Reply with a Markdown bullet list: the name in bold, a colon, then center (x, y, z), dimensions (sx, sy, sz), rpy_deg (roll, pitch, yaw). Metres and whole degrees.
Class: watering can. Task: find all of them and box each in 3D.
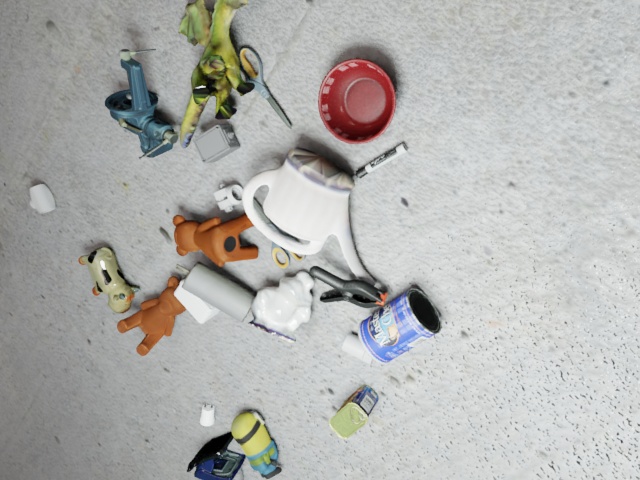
- **watering can**: center (0.003, -0.055, 1.085), dimensions (0.348, 0.106, 0.220), rpy_deg (29, 116, 2)

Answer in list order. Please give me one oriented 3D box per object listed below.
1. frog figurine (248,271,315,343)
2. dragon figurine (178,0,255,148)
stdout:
- **frog figurine**: center (-0.081, 0.142, 1.190), dimensions (0.138, 0.121, 0.161), rpy_deg (23, 79, 10)
- **dragon figurine**: center (-0.253, -0.399, 1.126), dimensions (0.404, 0.122, 0.246), rpy_deg (-34, 66, 44)
